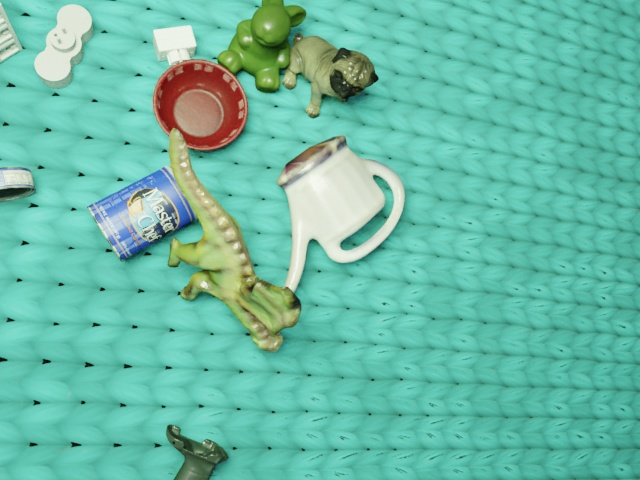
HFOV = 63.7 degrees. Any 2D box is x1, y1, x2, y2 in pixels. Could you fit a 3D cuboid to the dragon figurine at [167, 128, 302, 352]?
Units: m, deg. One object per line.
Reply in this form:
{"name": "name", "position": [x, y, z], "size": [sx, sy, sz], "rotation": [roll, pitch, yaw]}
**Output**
{"name": "dragon figurine", "position": [-0.118, 0.040, 0.787], "size": [0.245, 0.400, 0.124], "rotation": [29, 54, 25]}

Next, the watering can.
{"name": "watering can", "position": [0.003, -0.047, 0.934], "size": [0.351, 0.103, 0.223], "rotation": [-38, 96, -20]}
